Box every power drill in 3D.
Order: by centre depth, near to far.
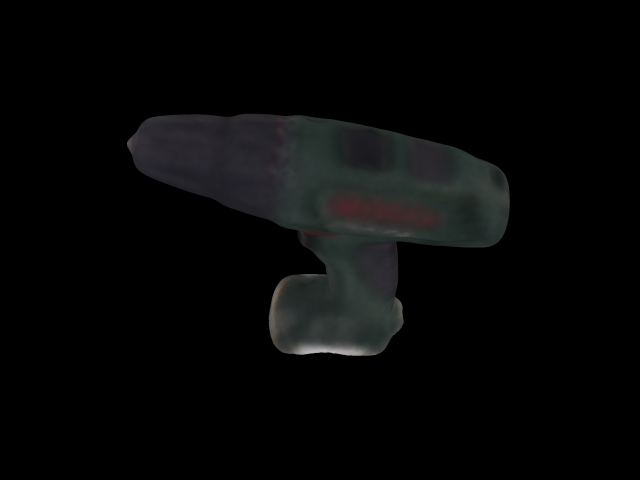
[{"bbox_3d":[0.004,0.001,0.400,0.229,0.208,0.075,0,53,0],"label":"power drill"}]
